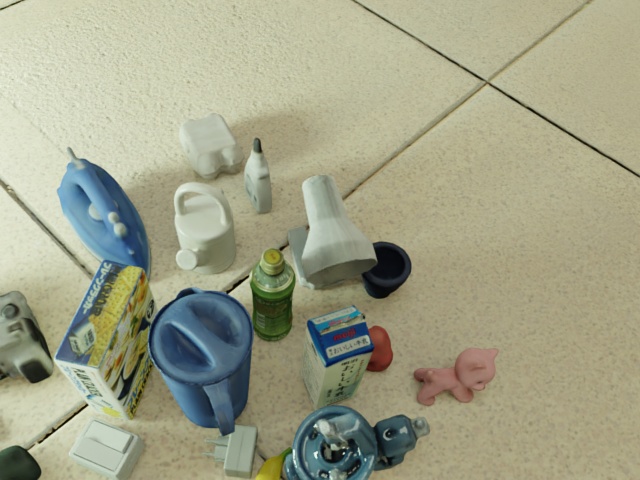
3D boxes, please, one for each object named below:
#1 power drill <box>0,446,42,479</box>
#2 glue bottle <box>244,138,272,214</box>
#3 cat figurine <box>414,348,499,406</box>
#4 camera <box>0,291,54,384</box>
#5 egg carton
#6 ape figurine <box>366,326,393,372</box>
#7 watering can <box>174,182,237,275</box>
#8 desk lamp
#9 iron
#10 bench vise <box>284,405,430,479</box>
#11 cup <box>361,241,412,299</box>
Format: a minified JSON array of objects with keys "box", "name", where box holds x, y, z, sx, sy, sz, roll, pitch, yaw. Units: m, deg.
[{"box":[-0.435,0.363,0.695,0.075,0.208,0.230,35,60,18],"name":"power drill"},{"box":[-0.117,-0.128,1.083,0.037,0.173,0.078,-21,60,-18],"name":"glue bottle"},{"box":[0.223,0.212,0.917,0.128,0.118,0.067,-4,56,-8],"name":"cat figurine"},{"box":[-0.508,0.165,0.889,0.137,0.101,0.143,-25,61,-21],"name":"camera"},{"box":[-0.226,-0.196,1.182,0.107,0.069,0.150,-22,60,-19],"name":"egg carton"},{"box":[0.088,0.174,0.946,0.078,0.092,0.076,-29,63,-22],"name":"ape figurine"},{"box":[-0.199,-0.023,0.991,0.101,0.194,0.172,-6,56,-9],"name":"watering can"},{"box":[0.009,0.004,0.981,0.118,0.213,0.203,-11,57,-13],"name":"desk lamp"},{"box":[-0.382,-0.049,1.023,0.119,0.141,0.257,-31,64,-24],"name":"iron"},{"box":[0.052,0.268,0.800,0.208,0.220,0.121,-27,62,-21],"name":"bench vise"},{"box":[0.099,0.057,1.025,0.117,0.095,0.092,30,58,15],"name":"cup"}]
